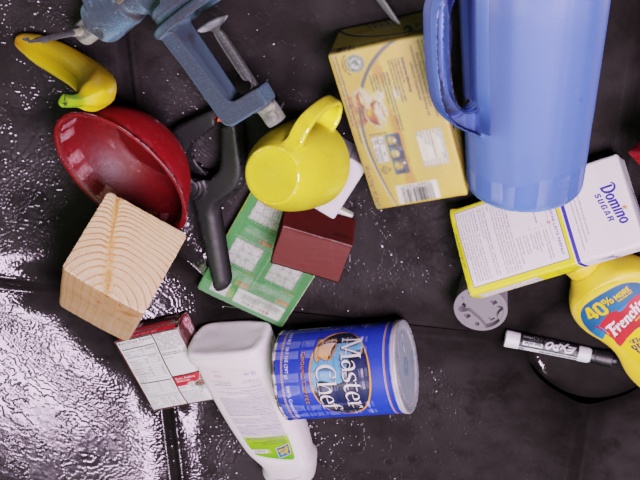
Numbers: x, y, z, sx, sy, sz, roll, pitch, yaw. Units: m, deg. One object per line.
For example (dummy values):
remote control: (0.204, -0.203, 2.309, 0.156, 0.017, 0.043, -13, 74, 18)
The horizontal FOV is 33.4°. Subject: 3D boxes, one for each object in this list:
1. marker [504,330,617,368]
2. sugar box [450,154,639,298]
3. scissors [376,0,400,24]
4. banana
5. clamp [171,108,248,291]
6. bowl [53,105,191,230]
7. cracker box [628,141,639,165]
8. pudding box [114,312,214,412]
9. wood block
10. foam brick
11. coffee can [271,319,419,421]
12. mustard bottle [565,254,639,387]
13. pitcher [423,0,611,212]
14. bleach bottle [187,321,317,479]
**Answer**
marker: (0.260, 0.118, 1.154, 0.121, 0.020, 0.020, 11, 124, 7)
sugar box: (0.222, -0.011, 1.042, 0.176, 0.048, 0.093, -18, 77, 22)
scissors: (-0.005, -0.273, 0.953, 0.096, 0.016, 0.201, 10, 141, 50)
banana: (-0.240, -0.163, 1.031, 0.069, 0.198, 0.037, 19, 103, -35)
clamp: (-0.125, -0.052, 1.127, 0.164, 0.036, 0.210, 37, 121, 0)
bowl: (-0.185, -0.080, 1.066, 0.162, 0.055, 0.162, 25, 147, 17)
cracker box: (0.404, -0.058, 0.939, 0.164, 0.072, 0.213, -45, 105, 0)
pudding box: (-0.179, 0.146, 1.270, 0.090, 0.039, 0.113, -13, 116, 21)
wood block: (-0.210, 0.034, 1.110, 0.090, 0.090, 0.206, 30, 162, -6)
foam brick: (-0.007, 0.001, 1.112, 0.078, 0.053, 0.051, 17, 124, -5)
coffee can: (0.029, 0.144, 1.178, 0.140, 0.102, 0.103, -7, 120, 18)
mustard bottle: (0.312, 0.068, 1.086, 0.191, 0.058, 0.096, 44, 124, -14)
pitcher: (0.174, -0.147, 0.932, 0.149, 0.145, 0.243, 6, 124, 15)
bleach bottle: (-0.069, 0.212, 1.272, 0.103, 0.068, 0.251, -4, 124, 22)
